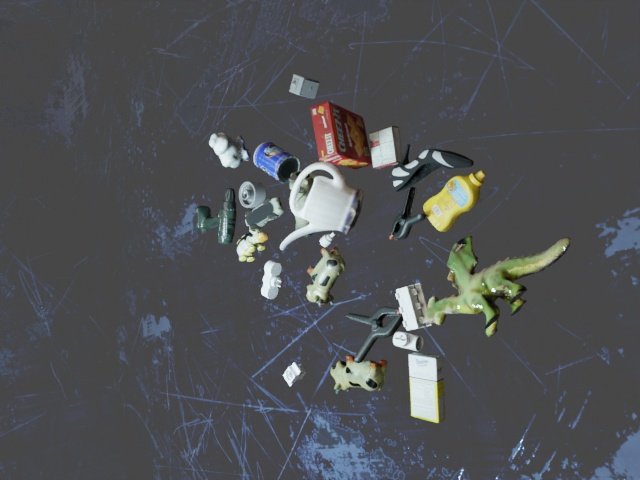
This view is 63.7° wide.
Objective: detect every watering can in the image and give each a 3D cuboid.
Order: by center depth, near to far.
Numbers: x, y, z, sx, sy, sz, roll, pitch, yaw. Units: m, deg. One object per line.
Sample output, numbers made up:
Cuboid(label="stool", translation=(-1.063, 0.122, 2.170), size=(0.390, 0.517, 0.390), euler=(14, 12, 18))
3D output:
Cuboid(label="watering can", translation=(0.005, -0.082, 1.632), size=(0.224, 0.106, 0.340), euler=(20, 120, 0))

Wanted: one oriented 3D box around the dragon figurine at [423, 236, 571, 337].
Cuboid(label="dragon figurine", translation=(0.416, 0.087, 1.313), size=(0.405, 0.121, 0.247), euler=(-53, 49, 19))

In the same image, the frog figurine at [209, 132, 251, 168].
Cuboid(label="frog figurine", translation=(-0.367, -0.349, 1.994), size=(0.122, 0.160, 0.138), euler=(-15, 81, 44))
